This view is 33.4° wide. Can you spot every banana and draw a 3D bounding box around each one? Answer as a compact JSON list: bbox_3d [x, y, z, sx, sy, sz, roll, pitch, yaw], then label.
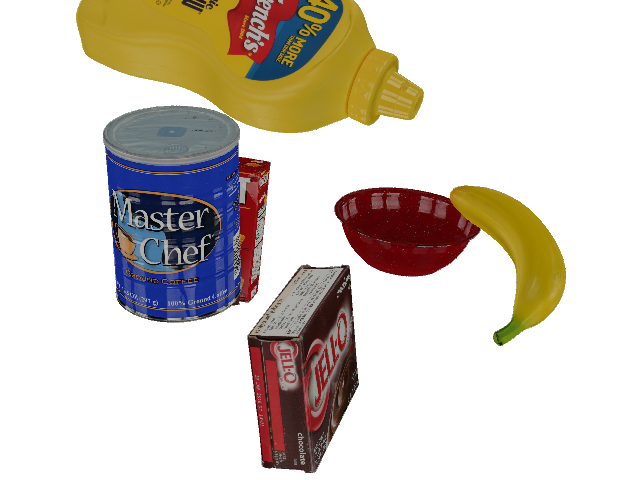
[{"bbox_3d":[0.153,0.006,0.851,0.069,0.037,0.198,-6,35,-1],"label":"banana"}]

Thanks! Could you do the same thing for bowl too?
[{"bbox_3d":[0.093,-0.005,1.176,0.162,0.055,0.162,5,24,-3],"label":"bowl"}]

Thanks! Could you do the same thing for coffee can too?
[{"bbox_3d":[-0.113,-0.022,0.834,0.103,0.140,0.103,1,28,-1],"label":"coffee can"}]

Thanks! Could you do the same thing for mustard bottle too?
[{"bbox_3d":[-0.032,-0.111,0.595,0.192,0.096,0.058,25,-30,13],"label":"mustard bottle"}]

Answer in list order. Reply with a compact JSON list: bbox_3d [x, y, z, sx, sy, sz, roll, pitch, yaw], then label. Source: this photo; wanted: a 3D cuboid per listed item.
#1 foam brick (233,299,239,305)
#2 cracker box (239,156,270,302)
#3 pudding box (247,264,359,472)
[{"bbox_3d":[-0.126,0.038,1.100,0.078,0.051,0.053,-6,20,-19],"label":"foam brick"},{"bbox_3d":[-0.171,-0.022,1.622,0.164,0.214,0.072,9,18,7],"label":"cracker box"},{"bbox_3d":[-0.008,0.076,0.665,0.039,0.090,0.113,2,22,14],"label":"pudding box"}]
